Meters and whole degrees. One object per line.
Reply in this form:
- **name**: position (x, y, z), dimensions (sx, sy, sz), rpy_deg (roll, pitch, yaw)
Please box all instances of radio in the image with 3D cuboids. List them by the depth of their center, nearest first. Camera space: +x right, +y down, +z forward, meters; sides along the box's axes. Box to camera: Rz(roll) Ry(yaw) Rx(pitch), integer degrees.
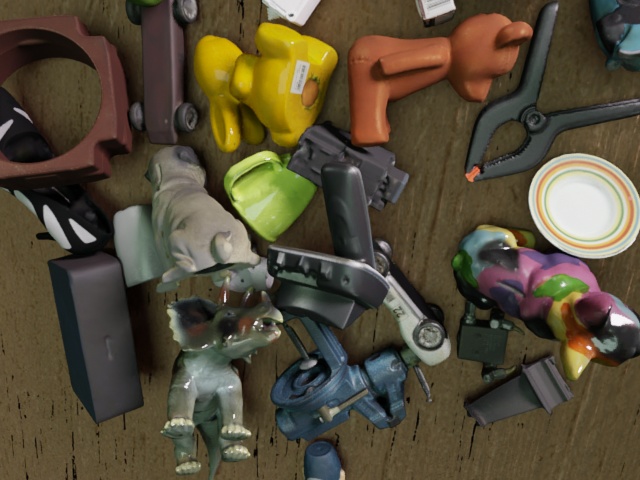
- **radio**: position (-0.328, 0.133, 0.782), dimensions (0.131, 0.073, 0.229), rpy_deg (14, 112, 50)

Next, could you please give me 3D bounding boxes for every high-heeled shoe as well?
- **high-heeled shoe**: position (-0.371, -0.096, 0.735), dimensions (0.145, 0.086, 0.248), rpy_deg (-6, 105, 27)

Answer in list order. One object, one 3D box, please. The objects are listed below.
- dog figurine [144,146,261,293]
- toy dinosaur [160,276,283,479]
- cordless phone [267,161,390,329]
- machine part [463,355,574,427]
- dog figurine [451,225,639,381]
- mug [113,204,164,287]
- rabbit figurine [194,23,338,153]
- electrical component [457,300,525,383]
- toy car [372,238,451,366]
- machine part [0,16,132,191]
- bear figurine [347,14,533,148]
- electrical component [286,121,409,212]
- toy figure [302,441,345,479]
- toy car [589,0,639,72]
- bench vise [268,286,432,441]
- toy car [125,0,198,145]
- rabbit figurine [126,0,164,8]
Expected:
- **dog figurine**: position (-0.158, -0.045, 0.665), dimensions (0.172, 0.121, 0.190), rpy_deg (-22, 79, 47)
- **toy dinosaur**: position (-0.160, 0.208, 0.760), dimensions (0.131, 0.192, 0.404), rpy_deg (5, 143, -16)
- **cordless phone**: position (-0.002, -0.002, 0.621), dimensions (0.147, 0.089, 0.184), rpy_deg (11, 121, 37)
- **machine part**: position (0.265, 0.213, 0.730), dimensions (0.139, 0.039, 0.084), rpy_deg (-27, 104, 16)
- **dog figurine**: position (0.247, 0.064, 0.598), dimensions (0.192, 0.219, 0.108), rpy_deg (20, 105, 5)
- **mug**: position (-0.239, 0.002, 0.753), dimensions (0.110, 0.081, 0.107), rpy_deg (-20, 92, 25)
- **rabbit figurine**: position (-0.083, -0.191, 0.666), dimensions (0.173, 0.122, 0.162), rpy_deg (24, 119, 19)
- **electrical component**: position (0.223, 0.135, 0.713), dimensions (0.078, 0.045, 0.102), rpy_deg (11, 107, 7)
- **toy car**: position (0.103, 0.073, 0.704), dimensions (0.056, 0.073, 0.201), rpy_deg (-37, 95, 18)
- **machine part**: position (-0.353, -0.170, 0.684), dimensions (0.201, 0.087, 0.201), rpy_deg (-8, 86, -6)
- **bear figurine**: position (0.131, -0.181, 0.609), dimensions (0.196, 0.120, 0.131), rpy_deg (-2, 109, 7)
- **electrical component**: position (0.040, -0.089, 0.651), dimensions (0.134, 0.115, 0.058), rpy_deg (27, 113, 3)
- **toy figure**: position (0.008, 0.383, 0.823), dimensions (0.064, 0.058, 0.154), rpy_deg (10, 114, 49)
- **toy car**: position (0.335, -0.229, 0.553), dimensions (0.109, 0.162, 0.102), rpy_deg (-17, 144, 20)
- **bench vise**: position (0.013, 0.162, 0.727), dimensions (0.224, 0.129, 0.240), rpy_deg (-27, 103, 16)
- **toy car**: position (-0.201, -0.225, 0.696), dimensions (0.089, 0.053, 0.202), rpy_deg (4, 102, 16)
- **rabbit figurine**: position (-0.213, -0.360, 0.617), dimensions (0.159, 0.121, 0.170), rpy_deg (16, 97, 21)
